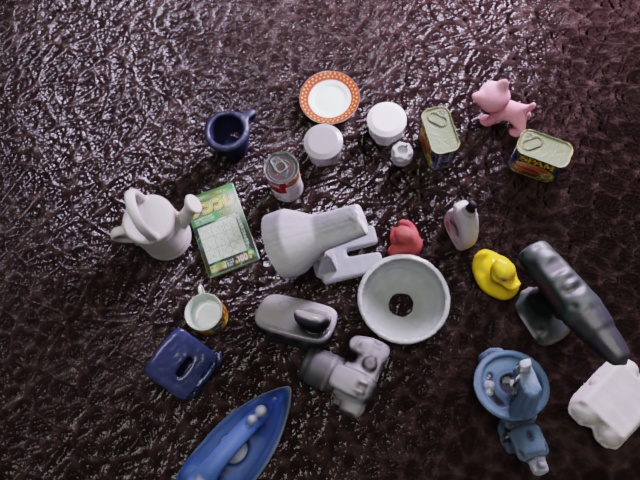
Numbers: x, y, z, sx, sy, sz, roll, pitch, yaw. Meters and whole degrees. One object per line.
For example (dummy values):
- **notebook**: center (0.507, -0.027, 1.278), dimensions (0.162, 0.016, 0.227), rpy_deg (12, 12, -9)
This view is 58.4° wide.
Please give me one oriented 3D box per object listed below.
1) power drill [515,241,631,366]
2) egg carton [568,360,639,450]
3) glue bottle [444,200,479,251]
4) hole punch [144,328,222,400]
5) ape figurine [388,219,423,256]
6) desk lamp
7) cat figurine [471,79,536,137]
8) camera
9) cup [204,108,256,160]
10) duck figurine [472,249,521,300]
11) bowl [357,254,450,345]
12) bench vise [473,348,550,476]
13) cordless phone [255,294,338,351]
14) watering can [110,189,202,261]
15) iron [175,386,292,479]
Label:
- **power drill**: center (0.411, 0.118, 0.974), dimensions (0.075, 0.208, 0.229), rpy_deg (-29, 73, -5)
- **egg carton**: center (0.508, 0.278, 0.990), dimensions (0.150, 0.069, 0.107), rpy_deg (-43, 75, -9)
- **glue bottle**: center (0.265, -0.038, 1.052), dimensions (0.037, 0.173, 0.078), rpy_deg (-26, 72, -4)
- **hole punch**: center (-0.247, 0.227, 1.048), dimensions (0.101, 0.091, 0.109), rpy_deg (33, 78, 13)
- **ape figurine**: center (0.160, -0.003, 1.091), dimensions (0.076, 0.092, 0.078), rpy_deg (39, 79, 14)
- **desk lamp**: center (0.010, 0.004, 1.036), dimensions (0.203, 0.213, 0.118), rpy_deg (-13, 72, 0)
- **cat figurine**: center (0.367, -0.274, 1.148), dimensions (0.127, 0.118, 0.067), rpy_deg (19, 75, 10)
- **camera**: center (0.039, 0.229, 1.022), dimensions (0.136, 0.101, 0.143), rpy_deg (22, 75, 11)
- **cup**: center (-0.173, -0.215, 1.179), dimensions (0.118, 0.095, 0.091), rpy_deg (-41, 74, -9)
- **duck figurine**: center (0.331, 0.058, 1.063), dimensions (0.077, 0.086, 0.104), rpy_deg (-34, 73, -7)
- **bowl**: center (0.154, 0.115, 1.064), dimensions (0.167, 0.075, 0.167), rpy_deg (-1, 73, 4)
- **bench vise**: center (0.337, 0.265, 0.927), dimensions (0.121, 0.220, 0.207), rpy_deg (-32, 73, -6)
- **cordless phone**: center (-0.047, 0.135, 1.014), dimensions (0.147, 0.185, 0.094), rpy_deg (10, 74, 7)
- **watering can**: center (-0.312, -0.039, 1.082), dimensions (0.173, 0.194, 0.100), rpy_deg (-40, 74, -8)
- **iron**: center (-0.143, 0.349, 0.976), dimensions (0.118, 0.141, 0.258), rpy_deg (37, 79, 14)
